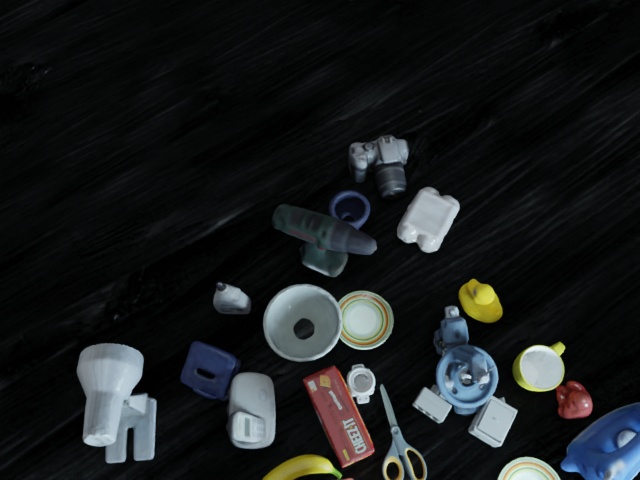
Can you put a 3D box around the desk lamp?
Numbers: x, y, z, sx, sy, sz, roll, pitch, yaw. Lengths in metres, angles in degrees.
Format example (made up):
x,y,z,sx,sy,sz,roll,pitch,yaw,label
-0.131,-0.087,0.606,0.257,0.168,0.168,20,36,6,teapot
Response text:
x,y,z,sx,sy,sz,roll,pitch,yaw,label
-0.391,0.319,1.106,0.118,0.213,0.203,-6,68,0,desk lamp

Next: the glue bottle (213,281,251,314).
x,y,z,sx,sy,sz,roll,pitch,yaw,label
-0.193,0.118,1.201,0.078,0.173,0.037,3,68,3,glue bottle

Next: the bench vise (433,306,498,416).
x,y,z,sx,sy,sz,roll,pitch,yaw,label
0.270,0.230,1.117,0.121,0.220,0.207,-25,70,-7,bench vise

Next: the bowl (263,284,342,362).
x,y,z,sx,sy,sz,roll,pitch,yaw,label
-0.035,0.182,1.224,0.167,0.075,0.167,-1,68,2,bowl

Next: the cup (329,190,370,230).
x,y,z,sx,sy,sz,roll,pitch,yaw,label
0.070,-0.042,1.298,0.091,0.095,0.117,-13,68,-3,cup

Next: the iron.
x,y,z,sx,sy,sz,roll,pitch,yaw,label
0.592,0.383,1.089,0.258,0.141,0.118,-37,72,-12,iron

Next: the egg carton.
x,y,z,sx,sy,sz,roll,pitch,yaw,label
0.246,-0.048,1.309,0.107,0.069,0.150,26,72,12,egg carton

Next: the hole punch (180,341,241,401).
x,y,z,sx,sy,sz,roll,pitch,yaw,label
-0.226,0.273,1.185,0.108,0.091,0.101,19,70,9,hole punch

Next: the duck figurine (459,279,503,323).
x,y,z,sx,sy,sz,roll,pitch,yaw,label
0.350,0.126,1.228,0.077,0.086,0.104,-39,72,-12,duck figurine

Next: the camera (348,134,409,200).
x,y,z,sx,sy,sz,roll,pitch,yaw,label
0.145,-0.168,1.343,0.143,0.101,0.137,-8,68,-1,camera

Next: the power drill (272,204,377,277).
x,y,z,sx,sy,sz,roll,pitch,yaw,label
0.011,0.004,1.221,0.229,0.208,0.076,22,71,10,power drill

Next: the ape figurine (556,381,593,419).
x,y,z,sx,sy,sz,roll,pitch,yaw,label
0.511,0.322,1.142,0.076,0.092,0.078,39,75,16,ape figurine

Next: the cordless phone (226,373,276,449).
x,y,z,sx,sy,sz,roll,pitch,yaw,label
-0.141,0.327,1.110,0.094,0.185,0.147,-6,68,0,cordless phone
